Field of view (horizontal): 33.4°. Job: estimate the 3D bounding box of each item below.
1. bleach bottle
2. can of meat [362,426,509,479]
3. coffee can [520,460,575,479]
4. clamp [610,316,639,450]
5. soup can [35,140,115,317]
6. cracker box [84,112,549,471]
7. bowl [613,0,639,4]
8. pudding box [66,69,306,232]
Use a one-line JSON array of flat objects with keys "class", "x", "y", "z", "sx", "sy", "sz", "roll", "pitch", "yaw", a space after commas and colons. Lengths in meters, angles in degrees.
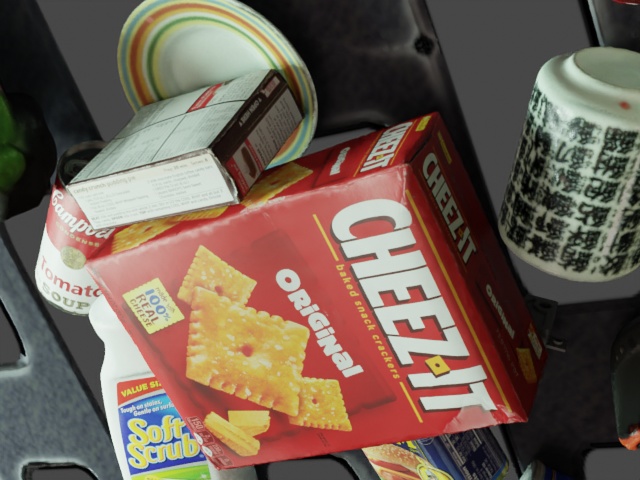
[{"class": "bleach bottle", "x": -0.112, "y": 0.112, "z": 0.751, "sx": 0.103, "sy": 0.068, "sz": 0.251, "roll": 2, "pitch": 130, "yaw": 16}, {"class": "can of meat", "x": 0.063, "y": 0.121, "z": 0.691, "sx": 0.102, "sy": 0.057, "sz": 0.084, "roll": 1, "pitch": 128, "yaw": 55}, {"class": "coffee can", "x": 0.182, "y": 0.217, "z": 0.682, "sx": 0.140, "sy": 0.102, "sz": 0.103, "roll": 23, "pitch": 127, "yaw": 9}, {"class": "clamp", "x": 0.217, "y": 0.047, "z": 0.587, "sx": 0.164, "sy": 0.036, "sz": 0.210, "roll": 28, "pitch": 134, "yaw": -10}, {"class": "soup can", "x": -0.151, "y": -0.007, "z": 0.717, "sx": 0.068, "sy": 0.068, "sz": 0.102, "roll": 29, "pitch": 129, "yaw": 6}, {"class": "cracker box", "x": -0.003, "y": 0.040, "z": 0.606, "sx": 0.214, "sy": 0.072, "sz": 0.164, "roll": -15, "pitch": 114, "yaw": 30}, {"class": "bowl", "x": 0.134, "y": -0.184, "z": 0.447, "sx": 0.055, "sy": 0.162, "sz": 0.162, "roll": 43, "pitch": 150, "yaw": 57}, {"class": "pudding box", "x": -0.076, "y": -0.051, "z": 0.609, "sx": 0.114, "sy": 0.090, "sz": 0.039, "roll": -11, "pitch": 122, "yaw": 35}]
